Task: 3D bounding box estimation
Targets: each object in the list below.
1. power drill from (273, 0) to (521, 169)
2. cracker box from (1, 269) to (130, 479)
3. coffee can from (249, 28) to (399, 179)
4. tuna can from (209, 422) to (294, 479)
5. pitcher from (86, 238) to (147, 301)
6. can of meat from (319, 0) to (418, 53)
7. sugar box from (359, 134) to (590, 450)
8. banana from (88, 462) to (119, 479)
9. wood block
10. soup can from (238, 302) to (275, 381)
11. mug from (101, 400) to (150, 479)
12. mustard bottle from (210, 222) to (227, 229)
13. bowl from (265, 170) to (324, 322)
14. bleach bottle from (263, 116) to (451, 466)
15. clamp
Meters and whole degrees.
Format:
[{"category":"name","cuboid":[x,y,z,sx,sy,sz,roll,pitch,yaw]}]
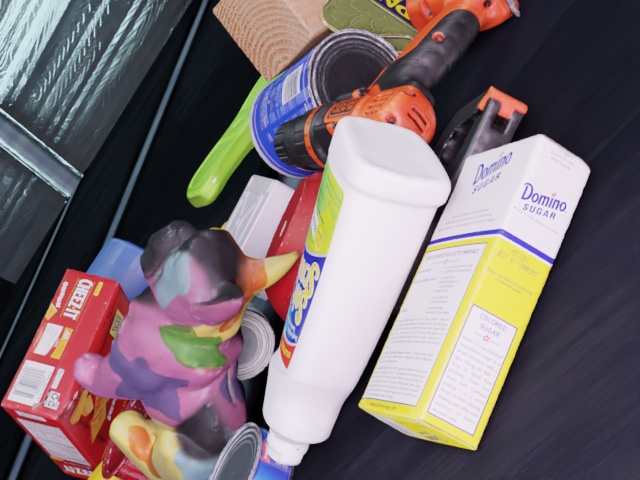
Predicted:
[{"category":"power drill","cuboid":[0.058,-0.129,0.833,0.187,0.057,0.185,-54,26,-20]},{"category":"cracker box","cuboid":[-0.252,0.156,1.176,0.213,0.072,0.164,78,-152,-59]},{"category":"coffee can","cuboid":[0.007,-0.121,0.978,0.141,0.102,0.102,-23,42,63]},{"category":"tuna can","cuboid":[-0.054,0.184,0.803,0.086,0.033,0.086,-52,20,27]},{"category":"pitcher","cuboid":[-0.281,0.126,1.393,0.242,0.149,0.145,-62,-7,-11]},{"category":"can of meat","cuboid":[0.060,-0.221,0.988,0.058,0.102,0.084,-39,26,51]},{"category":"sugar box","cuboid":[0.089,0.030,0.621,0.176,0.048,0.093,-62,15,-13]},{"category":"banana","cuboid":[-0.206,0.245,1.058,0.198,0.037,0.069,-46,26,22]},{"category":"wood block","cuboid":[0.006,-0.254,1.064,0.205,0.091,0.090,-39,2,-38]},{"category":"soup can","cuboid":[-0.084,0.084,0.981,0.068,0.068,0.102,-61,18,0]},{"category":"mug","cuboid":[-0.135,0.176,0.959,0.093,0.081,0.117,-39,28,51]},{"category":"mustard bottle","cuboid":[-0.126,0.043,1.173,0.192,0.058,0.096,-51,26,31]},{"category":"bowl","cuboid":[-0.006,0.001,0.863,0.162,0.055,0.162,-157,91,-83]},{"category":"bleach bottle","cuboid":[0.010,0.050,0.715,0.102,0.068,0.251,-106,31,-61]},{"category":"clamp","cuboid":[0.084,-0.040,0.751,0.172,0.039,0.120,-56,23,26]}]
